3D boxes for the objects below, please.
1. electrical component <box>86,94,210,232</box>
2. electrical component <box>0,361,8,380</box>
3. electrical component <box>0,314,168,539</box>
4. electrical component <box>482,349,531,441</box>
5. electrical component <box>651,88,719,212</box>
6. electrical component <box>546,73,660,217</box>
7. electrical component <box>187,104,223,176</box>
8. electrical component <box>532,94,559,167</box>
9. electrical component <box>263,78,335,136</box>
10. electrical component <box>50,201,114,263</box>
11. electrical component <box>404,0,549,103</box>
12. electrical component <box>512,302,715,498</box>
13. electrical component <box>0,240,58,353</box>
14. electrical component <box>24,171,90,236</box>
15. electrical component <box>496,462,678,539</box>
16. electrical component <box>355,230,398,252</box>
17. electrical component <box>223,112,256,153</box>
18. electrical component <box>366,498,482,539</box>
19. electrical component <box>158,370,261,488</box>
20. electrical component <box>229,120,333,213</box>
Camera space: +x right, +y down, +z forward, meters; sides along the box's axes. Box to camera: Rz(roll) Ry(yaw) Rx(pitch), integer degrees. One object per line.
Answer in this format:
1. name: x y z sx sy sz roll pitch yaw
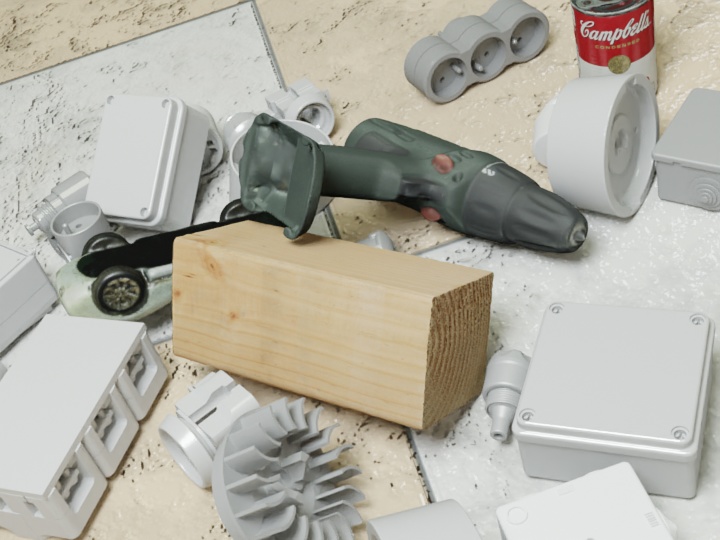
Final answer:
1. electrical component: -0.186 -0.093 0.936 0.078 0.057 0.113 8 84 26
2. electrical component: -0.322 0.102 0.825 0.079 0.044 0.077 2 45 21
3. electrical component: -0.212 0.110 0.767 0.089 0.061 0.150 4 46 22
4. electrical component: 0.097 0.084 0.710 0.035 0.035 0.061 2 48 21
5. electrical component: 0.281 -0.089 0.820 0.100 0.048 0.099 17 52 32
6. electrical component: 0.181 -0.097 0.823 0.060 0.108 0.108 9 48 35
7. electrical component: -0.158 -0.122 1.002 0.055 0.055 0.047 -18 38 -1
8. electrical component: 0.166 -0.119 0.898 0.040 0.040 0.078 -3 44 16
9. electrical component: -0.053 -0.146 0.997 0.066 0.048 0.055 -29 36 -12
10. electrical component: -0.230 -0.023 0.902 0.044 0.077 0.079 -32 43 -16
11. electrical component: 0.101 -0.214 1.011 0.138 0.052 0.073 -29 43 -12
12. electrical component: 0.162 0.079 0.677 0.109 0.056 0.108 4 46 23
13. electrical component: -0.300 0.021 0.891 0.062 0.061 0.096 18 53 34
14. electrical component: -0.269 -0.057 0.980 0.078 0.040 0.040 -37 46 -20
15. electrical component: 0.131 0.164 0.602 0.100 0.048 0.099 -19 43 -3
16. electrical component: 0.000 0.000 0.826 0.062 0.048 0.048 -19 41 9
17. electrical component: -0.107 -0.126 0.996 0.048 0.048 0.062 -28 36 -12
18. electrical component: 0.050 0.176 0.578 0.060 0.108 0.108 -18 42 -10
19. electrical component: -0.099 0.110 0.732 0.057 0.058 0.078 -37 46 -24
20. electrical component: -0.068 -0.083 0.939 0.099 0.064 0.099 0 49 0
